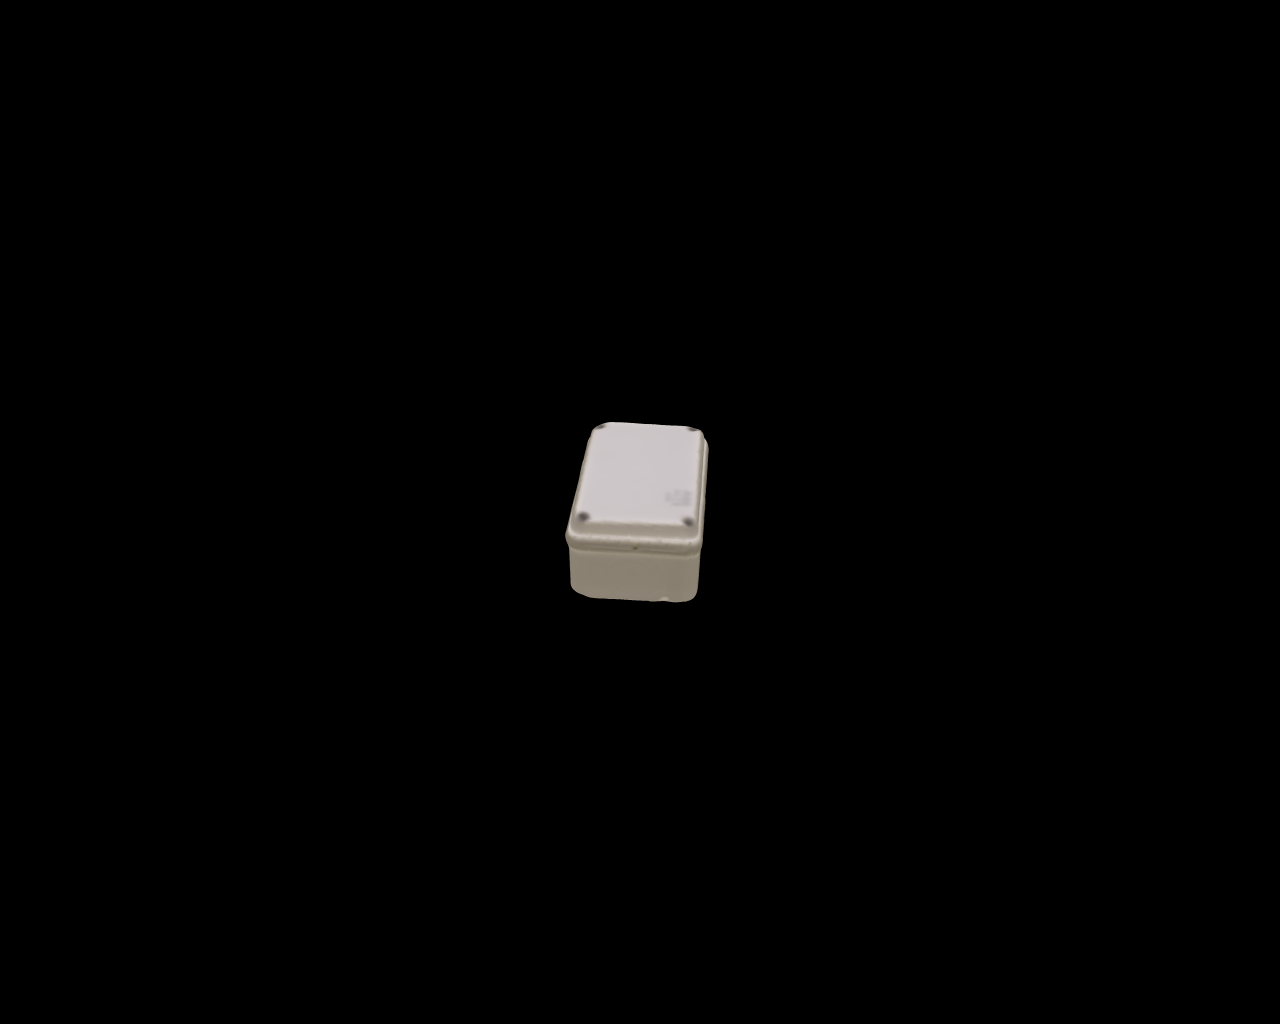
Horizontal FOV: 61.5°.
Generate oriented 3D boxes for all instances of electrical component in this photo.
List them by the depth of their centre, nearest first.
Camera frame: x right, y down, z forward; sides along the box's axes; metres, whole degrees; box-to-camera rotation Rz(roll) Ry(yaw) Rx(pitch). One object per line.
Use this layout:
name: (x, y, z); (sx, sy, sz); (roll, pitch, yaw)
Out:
electrical component: (0.001, -0.003, 0.650); (0.078, 0.057, 0.113); (3, 37, 4)
